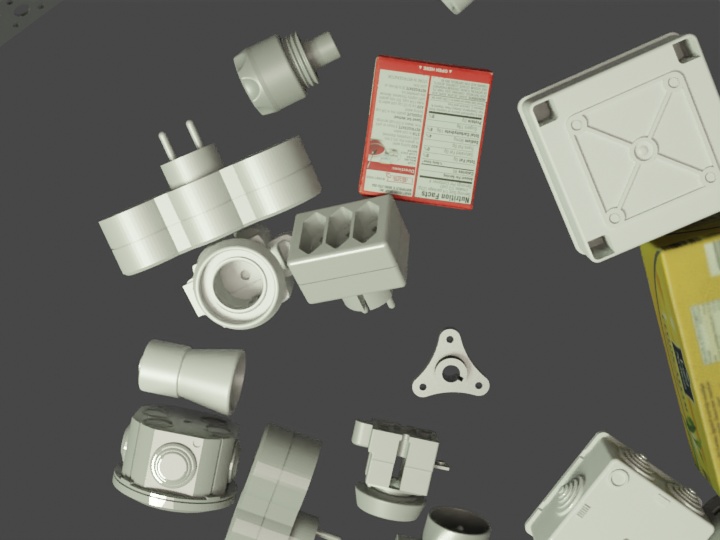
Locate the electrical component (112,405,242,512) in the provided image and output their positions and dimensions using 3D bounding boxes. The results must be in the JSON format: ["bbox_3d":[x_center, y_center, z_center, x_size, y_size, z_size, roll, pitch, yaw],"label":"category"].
[{"bbox_3d":[-0.117,0.122,0.697,0.080,0.080,0.051,12,95,-1],"label":"electrical component"}]

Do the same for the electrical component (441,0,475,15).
[{"bbox_3d":[0.050,-0.208,0.641,0.059,0.053,0.095,-41,97,8],"label":"electrical component"}]

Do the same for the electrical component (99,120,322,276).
[{"bbox_3d":[-0.101,-0.056,0.675,0.138,0.052,0.073,-23,99,6],"label":"electrical component"}]

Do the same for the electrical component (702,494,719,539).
[{"bbox_3d":[0.256,0.181,0.713,0.055,0.047,0.055,0,101,2],"label":"electrical component"}]

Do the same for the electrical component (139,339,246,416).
[{"bbox_3d":[-0.112,0.068,0.706,0.065,0.044,0.044,11,101,5],"label":"electrical component"}]

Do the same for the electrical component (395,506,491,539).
[{"bbox_3d":[0.042,0.200,0.725,0.079,0.043,0.077,11,101,-1],"label":"electrical component"}]

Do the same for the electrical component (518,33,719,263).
[{"bbox_3d":[0.168,-0.075,0.662,0.109,0.056,0.108,-23,99,6],"label":"electrical component"}]

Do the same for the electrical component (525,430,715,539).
[{"bbox_3d":[0.172,0.171,0.713,0.100,0.048,0.099,35,100,-5],"label":"electrical component"}]

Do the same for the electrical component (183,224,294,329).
[{"bbox_3d":[-0.075,0.006,0.684,0.078,0.057,0.058,-25,99,6],"label":"electrical component"}]

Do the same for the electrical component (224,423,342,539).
[{"bbox_3d":[-0.050,0.177,0.719,0.074,0.052,0.138,20,101,-2],"label":"electrical component"}]

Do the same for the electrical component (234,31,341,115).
[{"bbox_3d":[-0.043,-0.126,0.665,0.062,0.043,0.043,-25,99,5],"label":"electrical component"}]

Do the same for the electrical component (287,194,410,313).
[{"bbox_3d":[0.000,0.000,0.684,0.066,0.047,0.076,-11,133,17],"label":"electrical component"}]

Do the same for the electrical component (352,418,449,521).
[{"bbox_3d":[0.024,0.133,0.713,0.066,0.048,0.055,12,93,-1],"label":"electrical component"}]
